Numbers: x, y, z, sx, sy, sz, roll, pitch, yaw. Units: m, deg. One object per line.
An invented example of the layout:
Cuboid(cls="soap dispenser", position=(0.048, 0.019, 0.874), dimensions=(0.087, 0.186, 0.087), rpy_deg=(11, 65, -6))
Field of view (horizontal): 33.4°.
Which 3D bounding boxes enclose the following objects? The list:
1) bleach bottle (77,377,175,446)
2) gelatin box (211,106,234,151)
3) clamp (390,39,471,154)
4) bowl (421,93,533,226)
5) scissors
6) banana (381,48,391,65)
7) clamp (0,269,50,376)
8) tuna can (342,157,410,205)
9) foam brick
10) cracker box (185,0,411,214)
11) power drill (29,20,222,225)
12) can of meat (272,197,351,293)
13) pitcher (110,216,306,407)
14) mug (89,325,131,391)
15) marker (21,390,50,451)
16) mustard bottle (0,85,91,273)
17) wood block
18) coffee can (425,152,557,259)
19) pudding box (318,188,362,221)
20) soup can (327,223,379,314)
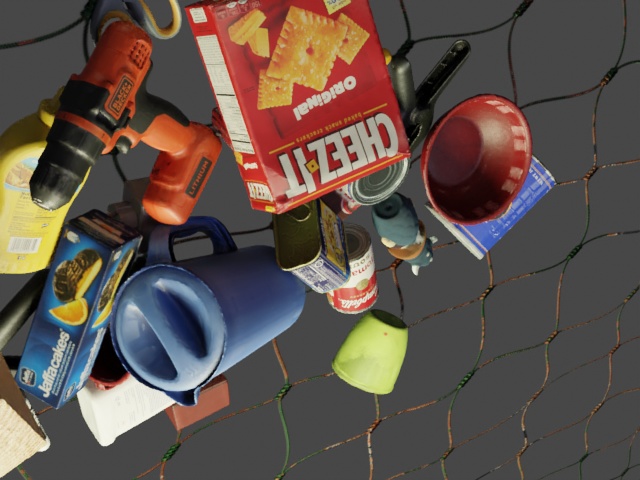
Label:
Cuboid(cls="bleach bottle", position=(-0.168, 0.149, 1.294), dimensions=(0.250, 0.068, 0.102), rpy_deg=(-25, 140, -24))
Cuboid(cls="gelatin box", position=(-0.058, -0.121, 1.114), dimensions=(0.089, 0.073, 0.030), rpy_deg=(-25, 140, -21))
Cuboid(cls="clamp", position=(0.117, -0.162, 1.253), dimensions=(0.120, 0.039, 0.172), rpy_deg=(-19, 145, -28))
Cuboid(cls="bowl", position=(0.178, -0.102, 1.294), dimensions=(0.161, 0.055, 0.162), rpy_deg=(-11, 112, -27))
Cuboid(cls="scissors", position=(-0.196, -0.231, 0.939), dimensions=(0.096, 0.016, 0.201), rpy_deg=(-44, 142, 3))
Cuboid(cls="banana", position=(0.003, -0.139, 1.171), dimensions=(0.198, 0.037, 0.069), rpy_deg=(-56, 142, 5))
Cuboid(cls="clamp", position=(-0.354, 0.134, 1.139), dimensions=(0.209, 0.036, 0.164), rpy_deg=(-31, 140, -19))
Cuboid(cls="tuna can", position=(0.061, -0.083, 1.220), dimensions=(0.086, 0.034, 0.086), rpy_deg=(-24, 140, -22))
Cuboid(cls="foam brick", position=(-0.160, 0.191, 1.347), dimensions=(0.078, 0.053, 0.051), rpy_deg=(-24, 139, -18))
Cuboid(cls="cracker box", position=(-0.017, -0.154, 1.046), dimensions=(0.164, 0.072, 0.213), rpy_deg=(-25, 108, -21))
Cuboid(cls="power drill", position=(-0.176, -0.084, 0.998), dimensions=(0.184, 0.057, 0.187), rpy_deg=(-64, 150, -11))
Cuboid(cls="can of meat", position=(-0.008, 0.001, 1.224), dimensions=(0.058, 0.102, 0.083), rpy_deg=(-19, 148, 22))
Cuboid(cls="pitcher", position=(-0.110, 0.063, 1.159), dimensions=(0.149, 0.145, 0.242), rpy_deg=(-57, 166, 19))
Cuboid(cls="mug", position=(-0.218, 0.115, 1.180), dimensions=(0.081, 0.093, 0.117), rpy_deg=(-23, 136, -58))
Cuboid(cls="marker", position=(-0.338, 0.205, 1.235), dimensions=(0.020, 0.020, 0.121), rpy_deg=(-27, 140, -17))
Cuboid(cls="mustard bottle", position=(-0.269, -0.059, 1.007), dimensions=(0.096, 0.058, 0.192), rpy_deg=(4, 124, -45))
Cuboid(cls="wood block", position=(-0.347, 0.125, 0.997), dimensions=(0.090, 0.206, 0.091), rpy_deg=(-35, 142, -8))
Cuboid(cls="coffee can", position=(0.221, -0.060, 1.388), dimensions=(0.140, 0.103, 0.102), rpy_deg=(-45, 142, 4))
Cuboid(cls="pudding box", position=(0.028, -0.083, 1.253), dimensions=(0.090, 0.039, 0.113), rpy_deg=(-42, 142, 1))
Cuboid(cls="soup can", position=(0.037, 0.036, 1.352), dimensions=(0.068, 0.069, 0.102), rpy_deg=(-29, 140, -16))
